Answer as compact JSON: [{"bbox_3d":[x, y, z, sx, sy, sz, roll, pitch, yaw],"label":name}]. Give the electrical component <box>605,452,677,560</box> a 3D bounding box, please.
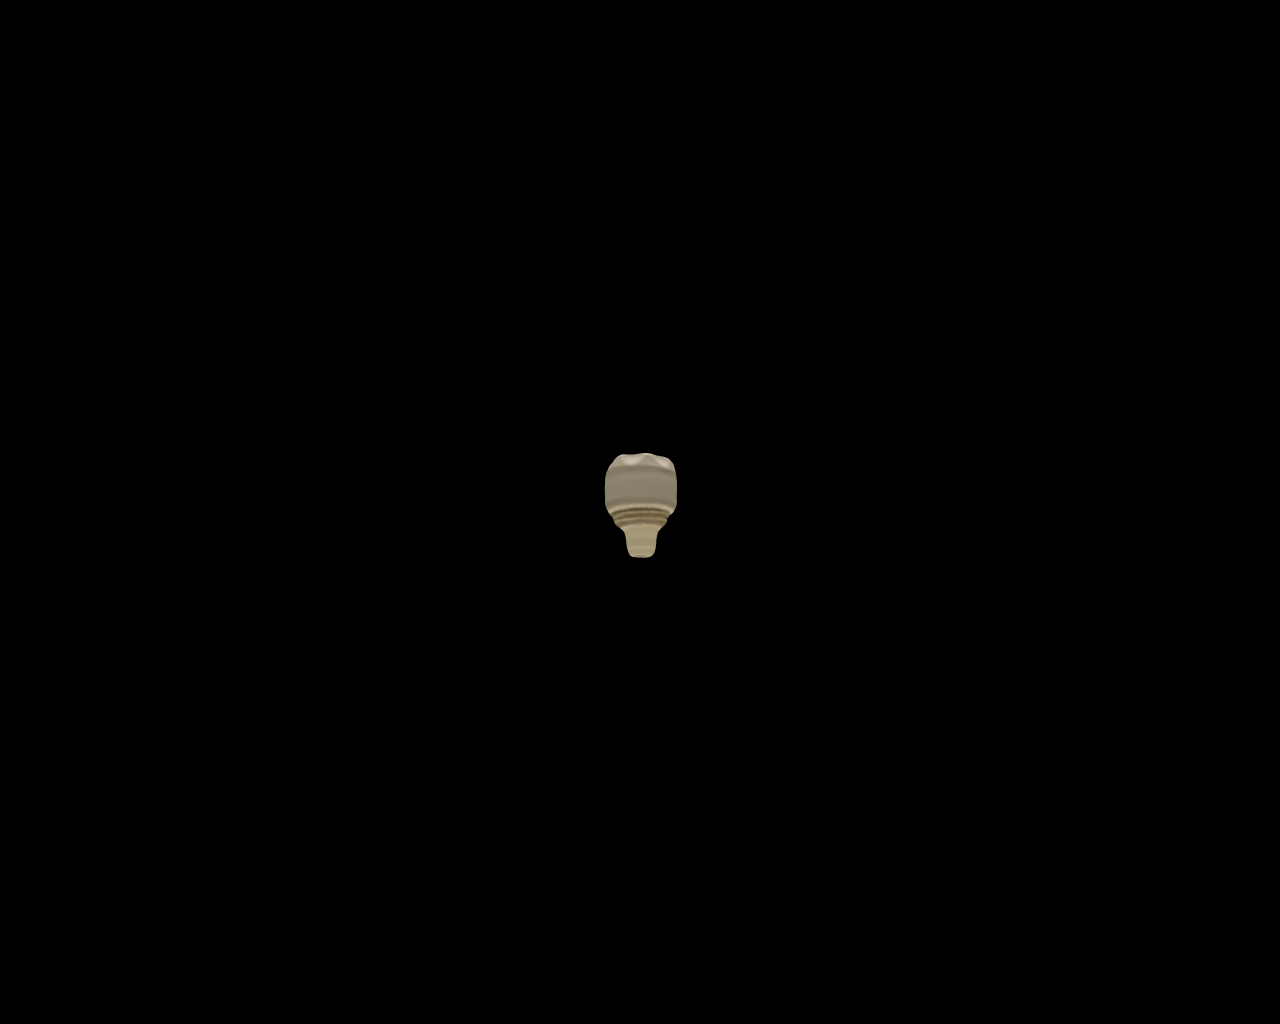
[{"bbox_3d":[0.001,-0.003,0.650,0.043,0.062,0.043,0,-12,0],"label":"electrical component"}]
